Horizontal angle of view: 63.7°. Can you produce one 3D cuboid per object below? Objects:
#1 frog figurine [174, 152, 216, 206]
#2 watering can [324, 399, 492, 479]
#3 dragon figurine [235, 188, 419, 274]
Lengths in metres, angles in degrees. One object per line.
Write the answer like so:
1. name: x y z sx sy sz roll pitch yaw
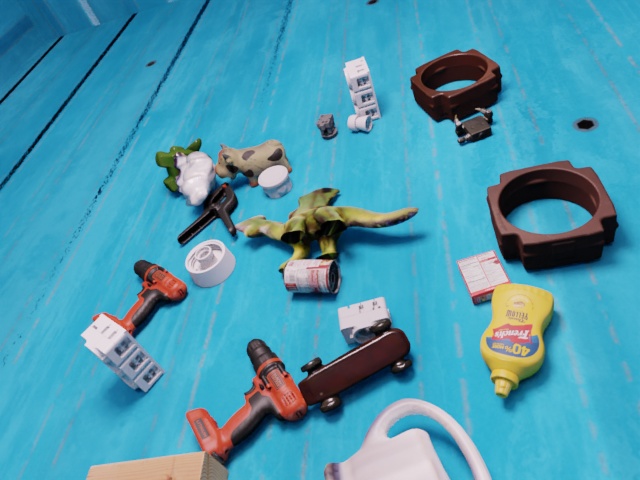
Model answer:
1. frog figurine: -0.317 -0.157 1.367 0.122 0.136 0.161 5 21 -40
2. watering can: 0.130 0.373 0.659 0.224 0.102 0.356 -23 42 2
3. dragon figurine: 0.004 -0.058 1.157 0.409 0.119 0.248 -15 35 7
